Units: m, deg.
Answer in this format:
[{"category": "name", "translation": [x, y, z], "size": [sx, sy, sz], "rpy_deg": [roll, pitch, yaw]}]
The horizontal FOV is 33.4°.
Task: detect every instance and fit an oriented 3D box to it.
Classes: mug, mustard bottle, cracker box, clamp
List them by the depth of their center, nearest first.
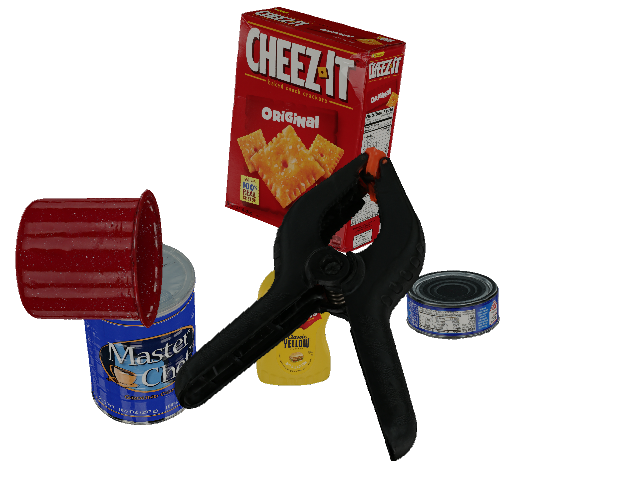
[{"category": "clamp", "translation": [0.015, 0.030, 0.540], "size": [0.120, 0.171, 0.039], "rpy_deg": [22, -26, 15]}, {"category": "mug", "translation": [-0.154, 0.012, 0.733], "size": [0.081, 0.093, 0.117], "rpy_deg": [0, 0, 2]}, {"category": "cracker box", "translation": [-0.012, -0.113, 1.089], "size": [0.164, 0.214, 0.071], "rpy_deg": [22, 29, 31]}, {"category": "mustard bottle", "translation": [-0.033, 0.090, 1.369], "size": [0.096, 0.192, 0.058], "rpy_deg": [0, 20, -7]}]

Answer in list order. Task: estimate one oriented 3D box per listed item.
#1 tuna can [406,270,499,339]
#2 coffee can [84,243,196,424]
[{"category": "tuna can", "translation": [0.122, 0.058, 0.986], "size": [0.086, 0.034, 0.086], "rpy_deg": [-3, 20, 1]}, {"category": "coffee can", "translation": [-0.166, 0.086, 0.989], "size": [0.103, 0.140, 0.103], "rpy_deg": [2, 39, -2]}]
